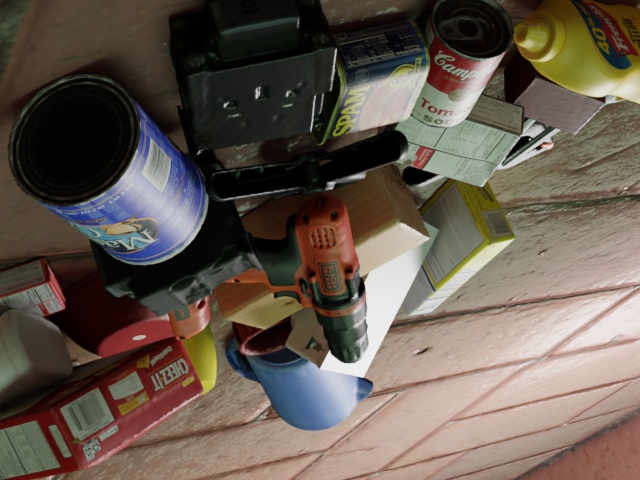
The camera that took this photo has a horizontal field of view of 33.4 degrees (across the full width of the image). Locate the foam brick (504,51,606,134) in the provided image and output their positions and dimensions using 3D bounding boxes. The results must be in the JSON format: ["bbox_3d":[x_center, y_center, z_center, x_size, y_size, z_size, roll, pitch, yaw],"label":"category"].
[{"bbox_3d":[0.213,-0.140,0.973,0.078,0.053,0.051,18,144,-17],"label":"foam brick"}]

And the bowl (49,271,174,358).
[{"bbox_3d":[-0.201,0.081,1.131,0.162,0.055,0.162,-19,158,-8],"label":"bowl"}]

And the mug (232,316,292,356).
[{"bbox_3d":[-0.066,0.081,1.216,0.093,0.081,0.117,-4,152,-37],"label":"mug"}]

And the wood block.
[{"bbox_3d":[-0.007,0.002,1.083,0.206,0.090,0.090,-30,157,18],"label":"wood block"}]

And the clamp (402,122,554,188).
[{"bbox_3d":[0.171,-0.107,1.066,0.171,0.039,0.120,-14,153,-29],"label":"clamp"}]

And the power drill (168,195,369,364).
[{"bbox_3d":[-0.050,0.048,1.009,0.188,0.057,0.184,-7,122,7],"label":"power drill"}]

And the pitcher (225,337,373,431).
[{"bbox_3d":[-0.036,0.151,1.366,0.149,0.145,0.243,-33,155,-5],"label":"pitcher"}]

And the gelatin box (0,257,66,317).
[{"bbox_3d":[-0.294,0.055,1.019,0.089,0.030,0.073,-19,157,-9],"label":"gelatin box"}]

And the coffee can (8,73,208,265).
[{"bbox_3d":[-0.156,-0.050,0.812,0.103,0.103,0.140,-24,157,6],"label":"coffee can"}]

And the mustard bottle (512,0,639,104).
[{"bbox_3d":[0.230,-0.166,0.910,0.191,0.096,0.058,-1,150,-41],"label":"mustard bottle"}]

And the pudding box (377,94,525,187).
[{"bbox_3d":[0.117,-0.099,0.973,0.113,0.039,0.090,14,146,-11],"label":"pudding box"}]

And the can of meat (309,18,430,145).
[{"bbox_3d":[0.035,-0.130,0.868,0.083,0.057,0.102,-16,157,-20],"label":"can of meat"}]

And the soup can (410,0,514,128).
[{"bbox_3d":[0.110,-0.147,0.881,0.068,0.068,0.102,-13,157,-20],"label":"soup can"}]

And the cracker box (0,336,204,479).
[{"bbox_3d":[-0.243,0.174,1.052,0.214,0.072,0.163,-21,-174,43],"label":"cracker box"}]

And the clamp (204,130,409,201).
[{"bbox_3d":[-0.016,-0.057,0.928,0.164,0.036,0.210,-12,179,-3],"label":"clamp"}]

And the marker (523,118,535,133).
[{"bbox_3d":[0.207,-0.127,1.028,0.121,0.020,0.020,-46,153,9],"label":"marker"}]

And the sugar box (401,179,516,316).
[{"bbox_3d":[0.142,0.006,1.222,0.048,0.093,0.176,-7,154,-32],"label":"sugar box"}]

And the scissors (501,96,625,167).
[{"bbox_3d":[0.268,-0.144,1.059,0.201,0.016,0.096,-28,153,-13],"label":"scissors"}]

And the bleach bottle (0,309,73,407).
[{"bbox_3d":[-0.371,0.154,1.032,0.251,0.068,0.102,-27,161,8],"label":"bleach bottle"}]
